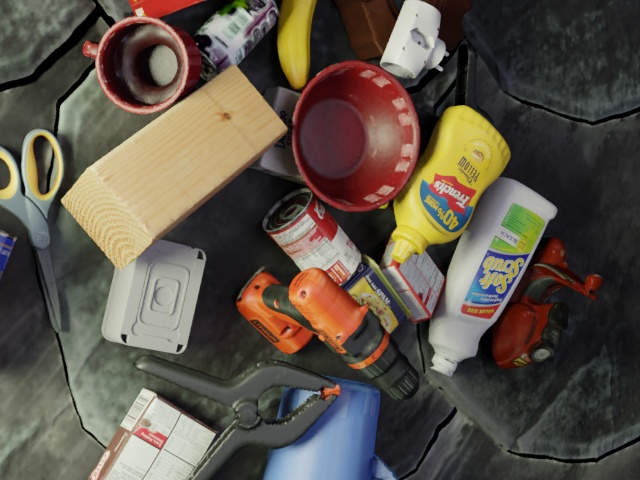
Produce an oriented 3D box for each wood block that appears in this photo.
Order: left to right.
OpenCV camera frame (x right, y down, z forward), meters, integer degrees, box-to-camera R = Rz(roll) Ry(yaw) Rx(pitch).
[{"bbox_3d":[-0.140,-0.074,1.051,0.091,0.090,0.205,50,53,-4],"label":"wood block"}]

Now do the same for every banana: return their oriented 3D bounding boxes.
[{"bbox_3d":[-0.010,-0.265,1.174,0.037,0.070,0.198,26,88,-62],"label":"banana"}]

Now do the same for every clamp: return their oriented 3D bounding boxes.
[{"bbox_3d":[-0.081,0.188,1.102,0.209,0.036,0.164,-6,96,-13],"label":"clamp"},{"bbox_3d":[0.173,-0.151,1.294,0.120,0.039,0.171,-42,126,4],"label":"clamp"}]

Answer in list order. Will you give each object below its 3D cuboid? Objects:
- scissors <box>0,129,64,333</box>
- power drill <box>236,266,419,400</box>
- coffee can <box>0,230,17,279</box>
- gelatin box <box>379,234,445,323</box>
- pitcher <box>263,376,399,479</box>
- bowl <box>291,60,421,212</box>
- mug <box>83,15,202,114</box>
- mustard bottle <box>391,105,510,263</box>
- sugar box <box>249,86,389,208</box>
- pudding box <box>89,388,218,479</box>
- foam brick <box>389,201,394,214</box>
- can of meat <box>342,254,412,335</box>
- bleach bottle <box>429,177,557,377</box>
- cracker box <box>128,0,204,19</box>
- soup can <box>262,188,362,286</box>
[{"bbox_3d":[-0.293,-0.010,1.042,0.096,0.016,0.202,4,91,-31],"label":"scissors"},{"bbox_3d":[0.004,0.095,1.134,0.184,0.188,0.057,48,68,-24],"label":"power drill"},{"bbox_3d":[-0.347,0.046,0.961,0.102,0.103,0.140,23,81,-31],"label":"coffee can"},{"bbox_3d":[0.109,0.043,1.271,0.089,0.030,0.073,53,38,-24],"label":"gelatin box"},{"bbox_3d":[0.007,0.275,1.179,0.149,0.145,0.243,14,83,-36],"label":"pitcher"},{"bbox_3d":[0.028,-0.111,1.158,0.161,0.055,0.162,-1,93,-29],"label":"bowl"},{"bbox_3d":[-0.176,-0.176,1.056,0.117,0.081,0.093,13,102,6],"label":"mug"},{"bbox_3d":[0.137,-0.054,1.218,0.096,0.058,0.191,43,71,-27],"label":"mustard bottle"},{"bbox_3d":[0.008,-0.103,1.206,0.176,0.048,0.093,17,84,-28],"label":"sugar box"},{"bbox_3d":[-0.174,0.227,1.119,0.090,0.039,0.113,37,76,-27],"label":"pudding box"},{"bbox_3d":[0.116,-0.053,1.271,0.051,0.053,0.078,-38,111,-24],"label":"foam brick"},{"bbox_3d":[0.044,0.080,1.234,0.083,0.058,0.102,-45,115,-19],"label":"can of meat"},{"bbox_3d":[0.204,0.052,1.330,0.102,0.068,0.251,28,81,-32],"label":"bleach bottle"},{"bbox_3d":[-0.078,-0.298,1.068,0.213,0.164,0.072,-32,107,-26],"label":"cracker box"},{"bbox_3d":[-0.008,0.001,1.189,0.068,0.069,0.102,-49,116,-20],"label":"soup can"}]
